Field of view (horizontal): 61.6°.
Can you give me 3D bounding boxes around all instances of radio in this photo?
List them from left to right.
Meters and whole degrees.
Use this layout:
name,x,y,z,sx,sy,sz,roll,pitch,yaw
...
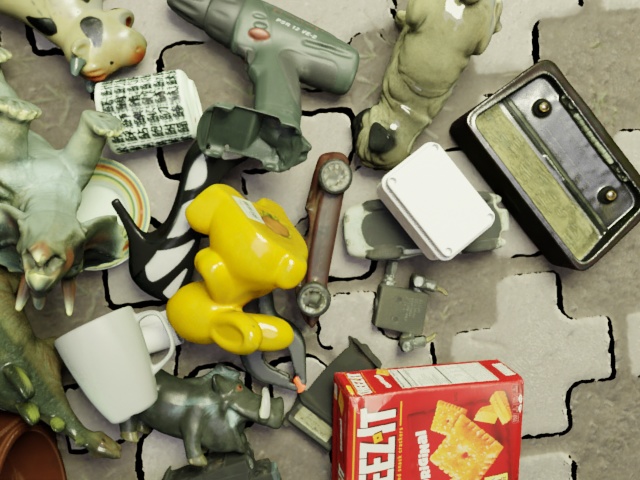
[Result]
name,x,y,z,sx,sy,sz,roll,pitch,yaw
radio,0.278,-0.088,0.645,0.131,0.073,0.229,-39,95,-2

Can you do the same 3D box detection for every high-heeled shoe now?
name,x,y,z,sx,sy,sz,roll,pitch,yaw
high-heeled shoe,-0.120,-0.039,0.624,0.249,0.086,0.145,-35,116,-11

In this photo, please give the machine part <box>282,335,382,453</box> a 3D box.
name,x,y,z,sx,sy,sz,roll,pitch,yaw
machine part,0.021,0.186,0.655,0.084,0.039,0.139,34,91,3

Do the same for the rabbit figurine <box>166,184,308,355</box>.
name,x,y,z,sx,sy,sz,roll,pitch,yaw
rabbit figurine,-0.091,0.051,0.578,0.173,0.122,0.162,-45,68,15

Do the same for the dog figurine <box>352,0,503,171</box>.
name,x,y,z,sx,sy,sz,roll,pitch,yaw
dog figurine,0.109,-0.172,0.586,0.121,0.172,0.190,22,83,6

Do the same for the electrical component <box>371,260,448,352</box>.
name,x,y,z,sx,sy,sz,roll,pitch,yaw
electrical component,0.106,0.083,0.652,0.078,0.045,0.102,17,91,-6

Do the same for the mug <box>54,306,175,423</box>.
name,x,y,z,sx,sy,sz,roll,pitch,yaw
mug,-0.206,0.130,0.571,0.109,0.081,0.107,-24,89,-19

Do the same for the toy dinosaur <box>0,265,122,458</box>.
name,x,y,z,sx,sy,sz,roll,pitch,yaw
toy dinosaur,-0.362,0.054,0.541,0.105,0.198,0.471,-39,96,-5

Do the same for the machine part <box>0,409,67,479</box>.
name,x,y,z,sx,sy,sz,roll,pitch,yaw
machine part,-0.333,0.289,0.548,0.087,0.201,0.200,-10,93,-8

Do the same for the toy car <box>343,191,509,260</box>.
name,x,y,z,sx,sy,sz,roll,pitch,yaw
toy car,0.128,-0.016,0.647,0.202,0.056,0.073,-5,86,-5

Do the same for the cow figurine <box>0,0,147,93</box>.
name,x,y,z,sx,sy,sz,roll,pitch,yaw
cow figurine,-0.285,-0.252,0.592,0.195,0.085,0.127,26,84,-7

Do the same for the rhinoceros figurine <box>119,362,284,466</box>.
name,x,y,z,sx,sy,sz,roll,pitch,yaw
rhinoceros figurine,-0.138,0.197,0.628,0.190,0.073,0.112,12,78,-1

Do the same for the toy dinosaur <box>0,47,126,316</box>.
name,x,y,z,sx,sy,sz,roll,pitch,yaw
toy dinosaur,-0.336,-0.083,0.565,0.405,0.131,0.192,34,114,26

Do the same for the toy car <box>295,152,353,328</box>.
name,x,y,z,sx,sy,sz,roll,pitch,yaw
toy car,-0.001,-0.002,0.620,0.053,0.089,0.202,11,93,-5

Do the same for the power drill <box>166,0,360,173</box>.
name,x,y,z,sx,sy,sz,roll,pitch,yaw
power drill,-0.075,-0.179,0.580,0.232,0.086,0.207,15,49,-12

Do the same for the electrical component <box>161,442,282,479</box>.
name,x,y,z,sx,sy,sz,roll,pitch,yaw
electrical component,-0.109,0.311,0.639,0.134,0.058,0.114,-17,95,-3
